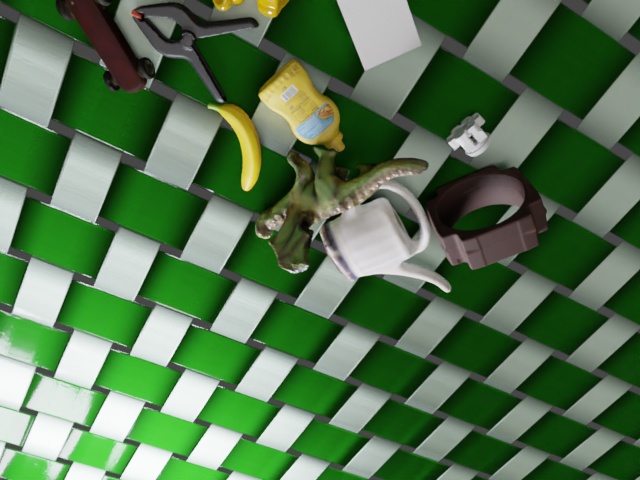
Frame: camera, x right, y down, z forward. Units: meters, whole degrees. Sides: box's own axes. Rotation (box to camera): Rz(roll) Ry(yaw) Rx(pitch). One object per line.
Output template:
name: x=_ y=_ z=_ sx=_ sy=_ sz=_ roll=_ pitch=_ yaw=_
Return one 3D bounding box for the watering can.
watering can: x=0.139 y=0.024 z=1.107 sx=0.223 sy=0.106 sz=0.342 roll=-24 pitch=119 yaw=13

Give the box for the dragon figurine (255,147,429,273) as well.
dragon figurine: x=0.003 y=-0.048 z=0.952 sx=0.121 sy=0.411 sz=0.245 roll=30 pitch=78 yaw=-35
